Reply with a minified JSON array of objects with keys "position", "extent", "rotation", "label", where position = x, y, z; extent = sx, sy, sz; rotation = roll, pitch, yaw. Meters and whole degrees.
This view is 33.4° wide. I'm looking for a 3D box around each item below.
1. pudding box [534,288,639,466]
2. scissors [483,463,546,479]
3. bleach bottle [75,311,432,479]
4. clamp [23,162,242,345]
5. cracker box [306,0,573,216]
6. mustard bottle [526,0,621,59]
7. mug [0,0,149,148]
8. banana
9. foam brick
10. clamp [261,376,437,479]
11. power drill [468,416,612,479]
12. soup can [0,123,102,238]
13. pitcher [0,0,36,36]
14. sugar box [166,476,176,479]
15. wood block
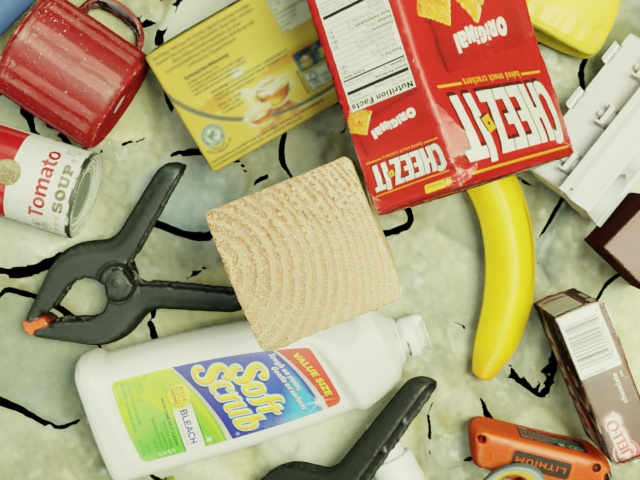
[{"position":[0.195,0.095,0.762],"extent":[0.039,0.090,0.113],"rotation":[-20,92,2],"label":"pudding box"},{"position":[0.089,0.219,0.761],"extent":[0.202,0.016,0.096],"rotation":[-14,89,10],"label":"scissors"},{"position":[-0.044,0.096,0.787],"extent":[0.251,0.068,0.102],"rotation":[-17,100,2],"label":"bleach bottle"},{"position":[-0.138,0.035,0.799],"extent":[0.171,0.039,0.120],"rotation":[-36,86,10],"label":"clamp"},{"position":[0.073,-0.137,0.682],"extent":[0.072,0.163,0.214],"rotation":[-19,89,39],"label":"cracker box"},{"position":[0.195,-0.233,0.755],"extent":[0.096,0.058,0.192],"rotation":[28,95,7],"label":"mustard bottle"},{"position":[-0.171,-0.128,0.772],"extent":[0.081,0.093,0.117],"rotation":[34,58,-5],"label":"mug"},{"position":[0.124,0.003,0.788],"extent":[0.070,0.037,0.198],"rotation":[-14,92,22],"label":"banana"},{"position":[0.230,0.001,0.760],"extent":[0.053,0.078,0.051],"rotation":[44,96,-1],"label":"foam brick"},{"position":[0.014,0.191,0.775],"extent":[0.210,0.036,0.164],"rotation":[-13,74,27],"label":"clamp"},{"position":[0.129,0.231,0.794],"extent":[0.184,0.057,0.188],"rotation":[12,96,2],"label":"power drill"},{"position":[-0.219,-0.047,0.783],"extent":[0.102,0.068,0.068],"rotation":[17,95,0],"label":"soup can"},{"position":[-0.245,-0.210,0.735],"extent":[0.243,0.149,0.145],"rotation":[-42,89,18],"label":"pitcher"},{"position":[-0.108,0.281,0.812],"extent":[0.093,0.048,0.176],"rotation":[-31,91,4],"label":"sugar box"},{"position":[-0.005,0.002,0.706],"extent":[0.091,0.206,0.090],"rotation":[-22,93,4],"label":"wood block"}]
